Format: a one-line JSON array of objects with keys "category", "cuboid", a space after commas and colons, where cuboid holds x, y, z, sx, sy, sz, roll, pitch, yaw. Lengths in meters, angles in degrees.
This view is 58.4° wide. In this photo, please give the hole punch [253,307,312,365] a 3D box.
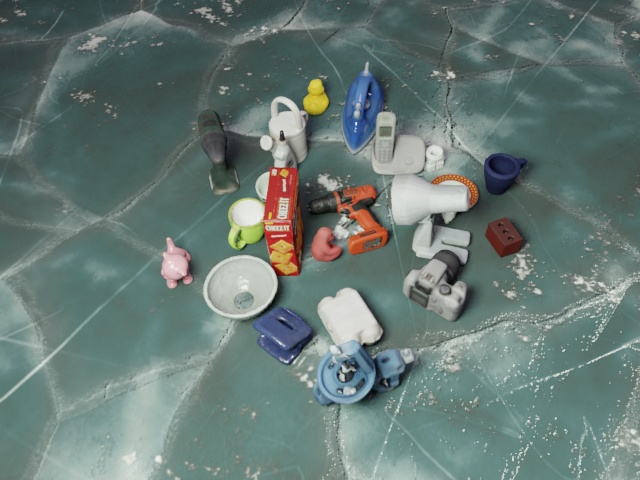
[{"category": "hole punch", "cuboid": [-0.081, 0.196, 1.245, 0.108, 0.091, 0.101, 31, 60, 23]}]

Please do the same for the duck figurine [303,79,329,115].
[{"category": "duck figurine", "cuboid": [-0.013, -0.435, 1.714, 0.077, 0.086, 0.104, 7, 54, 7]}]

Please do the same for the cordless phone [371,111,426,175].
[{"category": "cordless phone", "cuboid": [0.209, -0.261, 1.516, 0.147, 0.185, 0.094, -3, 53, 0]}]

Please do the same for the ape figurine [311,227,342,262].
[{"category": "ape figurine", "cuboid": [0.013, 0.005, 1.383, 0.076, 0.092, 0.077, -19, 55, -12]}]

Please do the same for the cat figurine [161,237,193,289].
[{"category": "cat figurine", "cuboid": [-0.341, 0.052, 1.344, 0.067, 0.118, 0.127, -14, 54, -8]}]

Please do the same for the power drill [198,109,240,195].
[{"category": "power drill", "cuboid": [-0.264, -0.220, 1.486, 0.075, 0.208, 0.229, -15, 54, -8]}]

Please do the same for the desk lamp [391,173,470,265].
[{"category": "desk lamp", "cuboid": [0.264, -0.058, 1.346, 0.203, 0.214, 0.118, 10, 54, 9]}]

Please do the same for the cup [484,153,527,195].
[{"category": "cup", "cuboid": [0.478, -0.169, 1.495, 0.118, 0.095, 0.091, -18, 55, -11]}]

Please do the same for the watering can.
[{"category": "watering can", "cuboid": [-0.090, -0.297, 1.547, 0.100, 0.194, 0.173, 11, 55, 10]}]

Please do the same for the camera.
[{"category": "camera", "cuboid": [0.281, 0.088, 1.307, 0.142, 0.101, 0.137, 30, 60, 22]}]

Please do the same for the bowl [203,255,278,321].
[{"category": "bowl", "cuboid": [-0.177, 0.121, 1.314, 0.167, 0.075, 0.167, -1, 53, 1]}]

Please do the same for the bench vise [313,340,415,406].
[{"category": "bench vise", "cuboid": [0.081, 0.236, 1.130, 0.208, 0.220, 0.121, -30, 58, -19]}]

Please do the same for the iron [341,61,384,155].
[{"category": "iron", "cuboid": [0.118, -0.381, 1.635, 0.118, 0.141, 0.258, 7, 54, 7]}]

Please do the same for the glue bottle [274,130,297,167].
[{"category": "glue bottle", "cuboid": [-0.095, -0.221, 1.503, 0.037, 0.173, 0.078, 19, 57, 16]}]

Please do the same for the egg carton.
[{"category": "egg carton", "cuboid": [0.063, 0.179, 1.267, 0.107, 0.069, 0.150, -25, 56, -15]}]
